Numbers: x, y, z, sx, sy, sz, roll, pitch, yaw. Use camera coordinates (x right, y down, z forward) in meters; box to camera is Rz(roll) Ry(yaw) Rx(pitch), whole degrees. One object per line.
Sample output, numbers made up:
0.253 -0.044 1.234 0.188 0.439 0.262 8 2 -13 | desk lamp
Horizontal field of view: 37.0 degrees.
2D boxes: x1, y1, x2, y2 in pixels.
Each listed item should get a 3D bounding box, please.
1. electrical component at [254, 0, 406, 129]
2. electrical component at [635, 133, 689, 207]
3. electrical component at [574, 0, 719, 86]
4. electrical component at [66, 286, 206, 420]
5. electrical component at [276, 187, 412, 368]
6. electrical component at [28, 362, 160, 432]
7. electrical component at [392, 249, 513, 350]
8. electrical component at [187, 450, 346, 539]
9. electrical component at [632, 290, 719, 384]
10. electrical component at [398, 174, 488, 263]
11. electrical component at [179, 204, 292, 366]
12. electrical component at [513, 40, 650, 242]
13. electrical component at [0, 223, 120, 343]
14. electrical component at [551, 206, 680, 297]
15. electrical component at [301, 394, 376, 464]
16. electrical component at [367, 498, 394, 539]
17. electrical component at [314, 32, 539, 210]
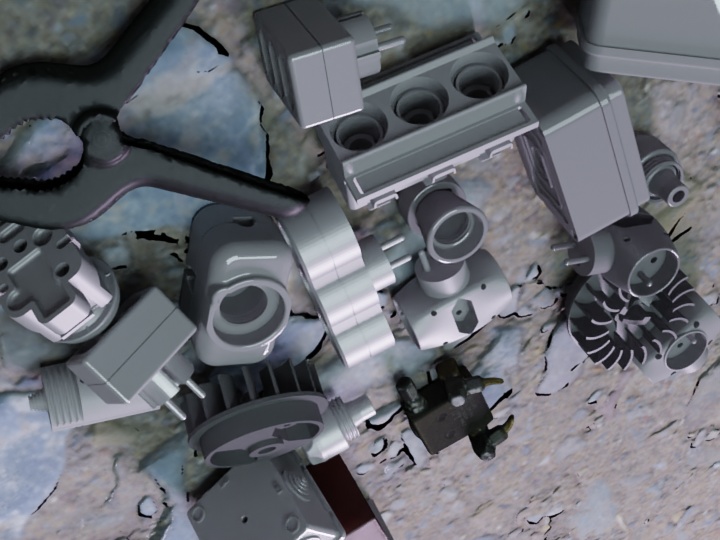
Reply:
-0.012 -0.126 0.620 0.077 0.065 0.047 -20 130 -12 | electrical component
0.212 -0.068 0.775 0.043 0.062 0.043 -13 129 -17 | electrical component
0.194 -0.157 0.667 0.113 0.078 0.057 7 122 2 | electrical component
-0.131 0.061 0.677 0.076 0.047 0.065 47 65 -15 | electrical component
0.000 0.000 0.729 0.074 0.052 0.138 -26 131 -6 | electrical component
-0.176 0.079 0.708 0.081 0.043 0.043 -11 128 -19 | electrical component
0.062 0.009 0.772 0.077 0.043 0.079 -28 132 -5 | electrical component
-0.073 0.190 0.806 0.100 0.099 0.048 -45 143 10 | electrical component
0.272 0.064 0.915 0.077 0.044 0.079 -42 132 8 | electrical component
0.055 -0.038 0.726 0.045 0.055 0.045 -13 129 -17 | electrical component
-0.080 0.013 0.695 0.054 0.059 0.095 -2 125 -25 | electrical component
0.143 -0.086 0.718 0.057 0.078 0.113 -29 132 0 | electrical component
-0.179 0.010 0.638 0.058 0.078 0.057 -38 150 -2 | electrical component
0.179 -0.017 0.788 0.079 0.077 0.043 -9 128 -20 | electrical component
-0.019 0.116 0.813 0.062 0.043 0.043 -28 132 -7 | electrical component
-0.002 0.284 0.916 0.062 0.089 0.150 -13 129 -17 | electrical component
0.038 -0.089 0.672 0.121 0.078 0.063 -24 153 -8 | electrical component
